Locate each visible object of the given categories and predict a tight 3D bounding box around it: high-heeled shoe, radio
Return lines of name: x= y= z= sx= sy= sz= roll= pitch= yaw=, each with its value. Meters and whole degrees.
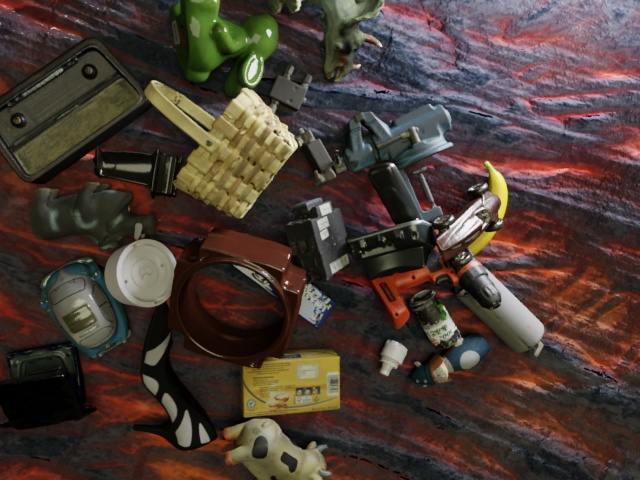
high-heeled shoe: x=-0.227 y=0.229 z=0.899 sx=0.145 sy=0.086 sz=0.248 roll=9 pitch=93 yaw=-18
radio: x=-0.396 y=-0.202 z=0.843 sx=0.229 sy=0.073 sz=0.131 roll=-38 pitch=99 yaw=-8

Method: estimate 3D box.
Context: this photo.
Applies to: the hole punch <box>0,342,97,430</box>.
hole punch: x=-0.440 y=0.232 z=0.858 sx=0.142 sy=0.092 sz=0.115 roll=-9 pitch=124 yaw=-14

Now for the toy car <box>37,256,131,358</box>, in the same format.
toy car: x=-0.375 y=0.112 z=0.848 sx=0.109 sy=0.103 sz=0.161 roll=-28 pitch=96 yaw=-9

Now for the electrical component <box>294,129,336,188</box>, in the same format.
electrical component: x=-0.013 y=-0.142 z=0.923 sx=0.045 sy=0.078 sz=0.102 roll=-32 pitch=105 yaw=-11

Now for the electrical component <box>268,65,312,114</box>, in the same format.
electrical component: x=-0.054 y=-0.255 z=0.939 sx=0.063 sy=0.021 sz=0.094 roll=26 pitch=87 yaw=-12

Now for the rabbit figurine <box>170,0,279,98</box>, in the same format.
rabbit figurine: x=-0.140 y=-0.320 z=0.874 sx=0.170 sy=0.121 sz=0.159 roll=-13 pitch=97 yaw=-26

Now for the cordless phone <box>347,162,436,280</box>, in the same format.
cordless phone: x=0.101 y=-0.034 z=0.902 sx=0.147 sy=0.089 sz=0.184 roll=-16 pitch=118 yaw=30

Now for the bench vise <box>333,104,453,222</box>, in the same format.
bench vise: x=0.145 y=-0.121 z=0.941 sx=0.224 sy=0.129 sz=0.240 roll=-25 pitch=93 yaw=-7

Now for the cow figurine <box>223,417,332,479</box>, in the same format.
cow figurine: x=-0.065 y=0.372 z=0.921 sx=0.127 sy=0.086 sz=0.194 roll=-27 pitch=122 yaw=10

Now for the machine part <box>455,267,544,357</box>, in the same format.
machine part: x=0.338 y=0.131 z=1.012 sx=0.243 sy=0.079 sz=0.079 roll=42 pitch=84 yaw=-10

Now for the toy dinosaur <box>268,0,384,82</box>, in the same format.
toy dinosaur: x=-0.009 y=-0.480 z=0.897 sx=0.192 sy=0.131 sz=0.404 roll=-17 pitch=92 yaw=-23

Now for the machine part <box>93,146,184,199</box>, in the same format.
machine part: x=-0.302 y=-0.115 z=0.886 sx=0.139 sy=0.039 sz=0.084 roll=11 pitch=95 yaw=-14

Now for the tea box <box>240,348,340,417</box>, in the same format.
tea box: x=-0.053 y=0.246 z=0.938 sx=0.170 sy=0.068 sz=0.098 roll=1 pitch=92 yaw=-11

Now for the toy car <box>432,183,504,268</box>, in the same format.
toy car: x=0.261 y=-0.028 z=0.924 sx=0.202 sy=0.053 sz=0.089 roll=-35 pitch=107 yaw=-42

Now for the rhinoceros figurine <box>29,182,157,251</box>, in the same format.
rhinoceros figurine: x=-0.361 y=-0.037 z=0.859 sx=0.190 sy=0.073 sz=0.112 roll=-1 pitch=91 yaw=-12

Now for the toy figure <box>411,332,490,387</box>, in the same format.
toy figure: x=0.243 y=0.227 z=1.007 sx=0.154 sy=0.058 sz=0.064 roll=-29 pitch=81 yaw=-8

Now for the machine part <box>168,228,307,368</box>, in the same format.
machine part: x=-0.133 y=0.096 z=0.859 sx=0.202 sy=0.087 sz=0.200 roll=16 pitch=115 yaw=1

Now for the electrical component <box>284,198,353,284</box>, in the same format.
electrical component: x=-0.002 y=-0.003 z=0.913 sx=0.058 sy=0.115 sz=0.134 roll=-12 pitch=96 yaw=28

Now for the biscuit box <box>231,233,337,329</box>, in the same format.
biscuit box: x=-0.066 y=0.071 z=0.931 sx=0.202 sy=0.063 sz=0.059 roll=37 pitch=86 yaw=-11
